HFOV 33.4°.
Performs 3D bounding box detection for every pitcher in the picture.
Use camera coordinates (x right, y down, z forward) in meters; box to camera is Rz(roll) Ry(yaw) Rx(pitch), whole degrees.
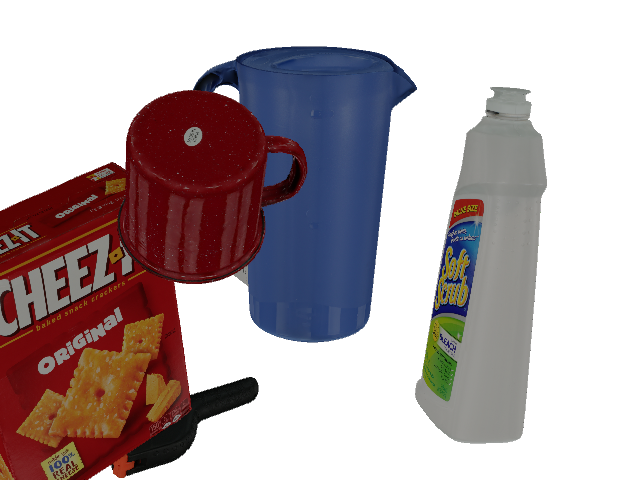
[{"bbox_3d":[-0.017,-0.042,0.915,0.144,0.243,0.149,-14,25,-39],"label":"pitcher"}]

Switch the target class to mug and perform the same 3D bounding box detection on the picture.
[{"bbox_3d":[-0.063,-0.036,0.640,0.117,0.093,0.081,-8,-35,-15],"label":"mug"}]

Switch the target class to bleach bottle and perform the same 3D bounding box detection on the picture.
[{"bbox_3d":[0.121,0.014,0.777,0.068,0.251,0.103,1,14,-13],"label":"bleach bottle"}]

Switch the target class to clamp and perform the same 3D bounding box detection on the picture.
[{"bbox_3d":[-0.149,0.153,0.991,0.120,0.039,0.171,19,29,26],"label":"clamp"}]

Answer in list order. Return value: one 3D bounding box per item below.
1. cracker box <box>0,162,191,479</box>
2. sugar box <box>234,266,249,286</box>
[{"bbox_3d":[-0.184,0.074,0.787,0.072,0.214,0.163,26,42,38],"label":"cracker box"},{"bbox_3d":[-0.043,0.020,1.107,0.048,0.093,0.176,-24,42,-30],"label":"sugar box"}]
